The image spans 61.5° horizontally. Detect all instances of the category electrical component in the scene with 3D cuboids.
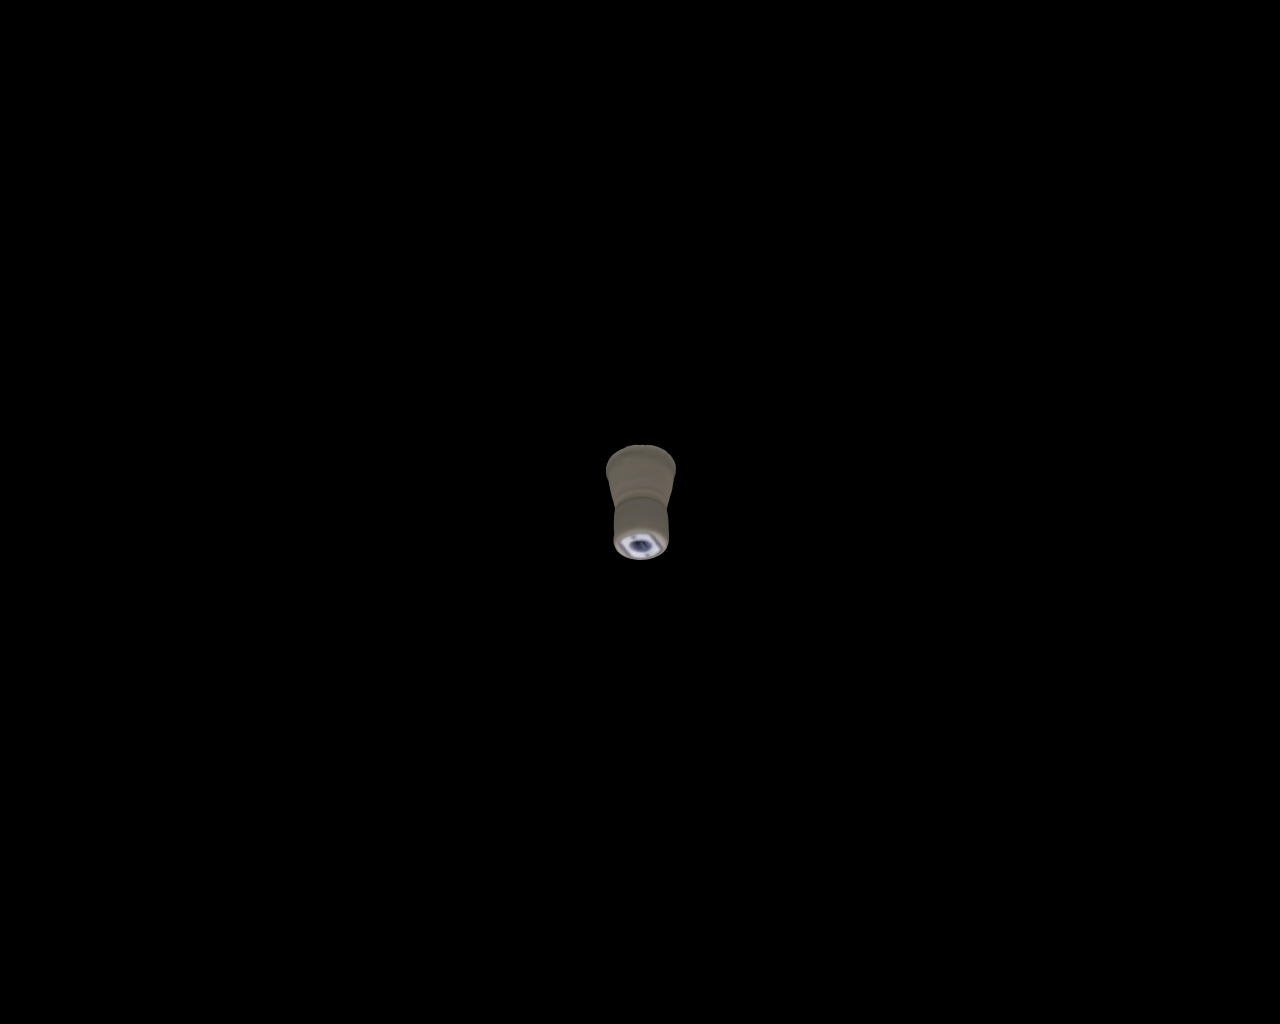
[{"bbox_3d":[0.001,-0.003,0.650,0.044,0.065,0.044,0,-38,0],"label":"electrical component"}]
